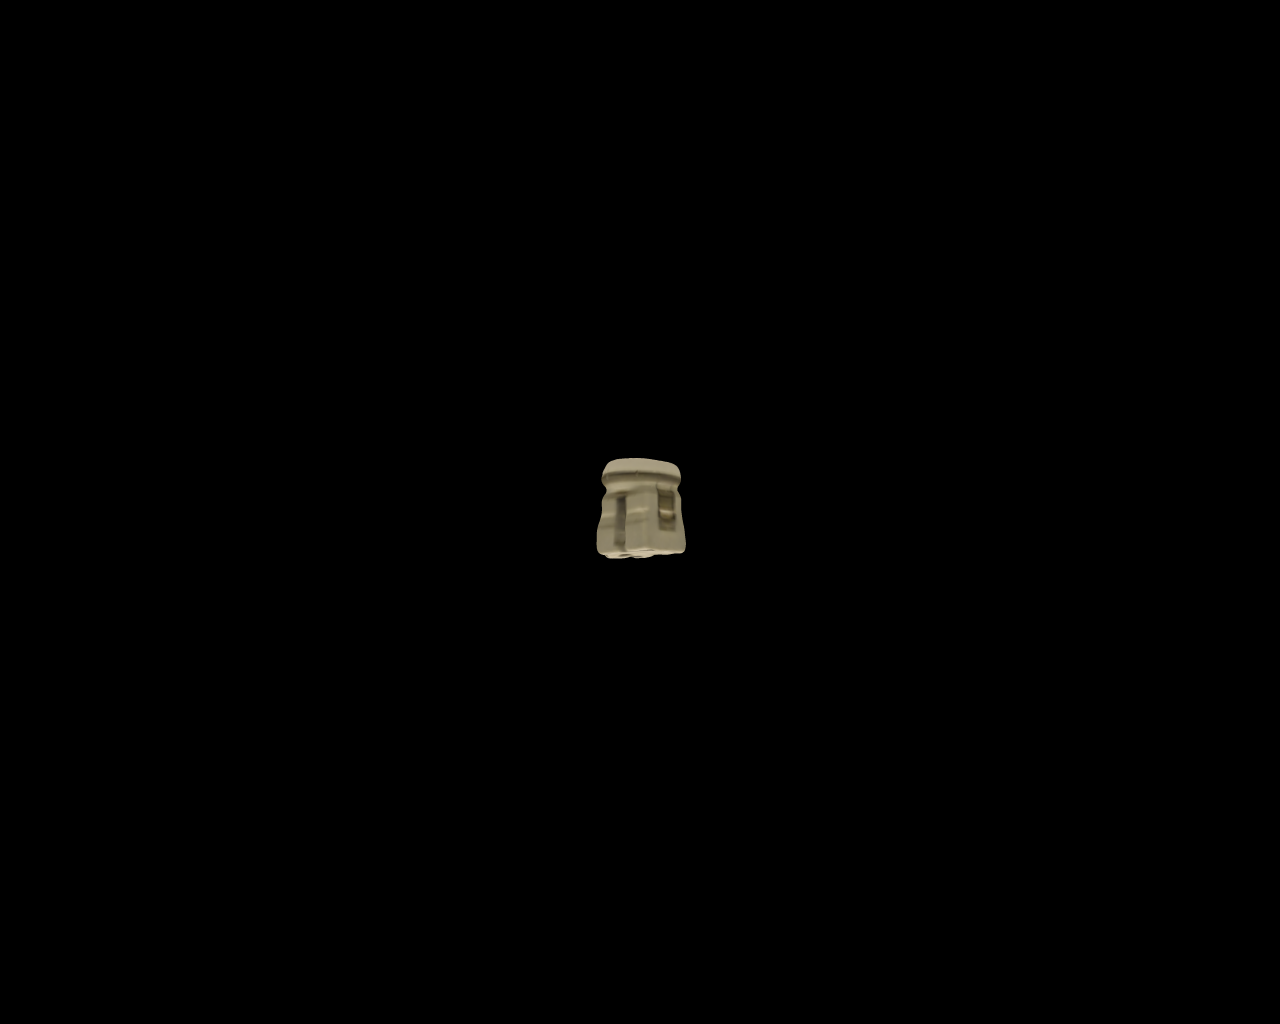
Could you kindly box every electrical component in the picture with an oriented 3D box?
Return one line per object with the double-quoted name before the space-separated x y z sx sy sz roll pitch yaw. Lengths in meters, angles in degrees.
"electrical component" 0.001 -0.003 0.650 0.066 0.055 0.048 -8 -11 43
